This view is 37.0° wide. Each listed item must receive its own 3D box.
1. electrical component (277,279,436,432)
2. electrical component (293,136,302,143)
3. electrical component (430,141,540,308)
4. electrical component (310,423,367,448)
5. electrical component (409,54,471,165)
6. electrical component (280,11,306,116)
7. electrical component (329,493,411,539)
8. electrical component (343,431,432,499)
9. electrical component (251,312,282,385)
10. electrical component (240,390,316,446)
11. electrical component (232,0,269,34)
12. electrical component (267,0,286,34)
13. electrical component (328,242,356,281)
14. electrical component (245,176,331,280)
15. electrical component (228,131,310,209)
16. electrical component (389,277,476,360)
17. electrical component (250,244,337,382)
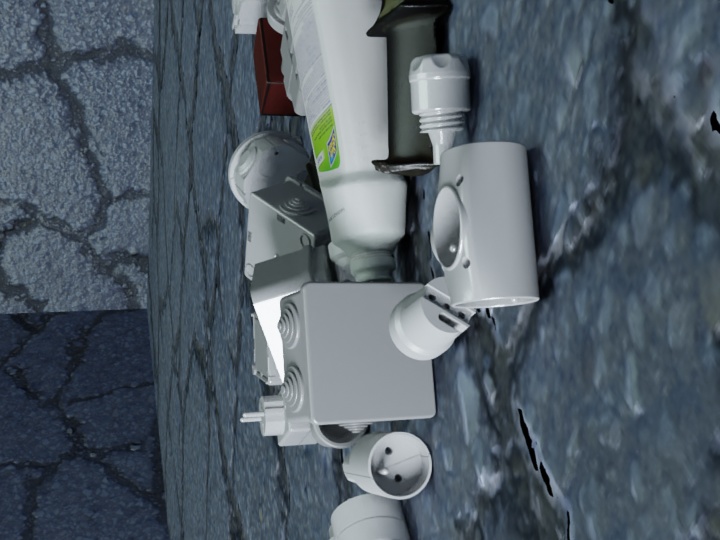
[{"bbox_3d":[-0.003,0.055,0.696,0.048,0.100,0.099,-21,71,61],"label":"electrical component"},{"bbox_3d":[-0.088,-0.102,1.077,0.078,0.057,0.058,-108,22,-47],"label":"electrical component"},{"bbox_3d":[0.059,-0.019,0.550,0.079,0.044,0.077,150,118,-73],"label":"electrical component"},{"bbox_3d":[-0.020,0.126,0.881,0.065,0.044,0.044,125,141,-74],"label":"electrical component"},{"bbox_3d":[0.046,-0.091,0.612,0.035,0.035,0.061,-166,72,-75],"label":"electrical component"},{"bbox_3d":[-0.032,-0.168,0.871,0.055,0.050,0.089,105,158,-46],"label":"electrical component"},{"bbox_3d":[-0.002,0.205,0.795,0.073,0.052,0.138,-106,20,-43],"label":"electrical component"},{"bbox_3d":[0.016,0.132,0.735,0.081,0.043,0.043,152,115,-73],"label":"electrical component"},{"bbox_3d":[-0.066,0.070,1.005,0.096,0.061,0.061,-175,83,-75],"label":"electrical component"},{"bbox_3d":[-0.073,0.136,1.010,0.065,0.077,0.047,122,143,-65],"label":"electrical component"},{"bbox_3d":[-0.090,-0.281,1.052,0.121,0.063,0.078,118,147,-62],"label":"electrical component"},{"bbox_3d":[-0.057,-0.243,0.968,0.055,0.048,0.066,116,149,-46],"label":"electrical component"},{"bbox_3d":[0.000,0.000,0.791,0.040,0.040,0.046,133,128,-70],"label":"electrical component"},{"bbox_3d":[-0.051,-0.018,0.892,0.100,0.048,0.099,34,131,35],"label":"electrical component"},{"bbox_3d":[-0.080,-0.087,1.007,0.051,0.080,0.080,-135,45,-61],"label":"electrical component"},{"bbox_3d":[0.043,0.028,0.631,0.046,0.040,0.040,132,134,-62],"label":"electrical component"},{"bbox_3d":[-0.036,0.045,0.813,0.078,0.057,0.113,-96,-12,-71],"label":"electrical component"}]
